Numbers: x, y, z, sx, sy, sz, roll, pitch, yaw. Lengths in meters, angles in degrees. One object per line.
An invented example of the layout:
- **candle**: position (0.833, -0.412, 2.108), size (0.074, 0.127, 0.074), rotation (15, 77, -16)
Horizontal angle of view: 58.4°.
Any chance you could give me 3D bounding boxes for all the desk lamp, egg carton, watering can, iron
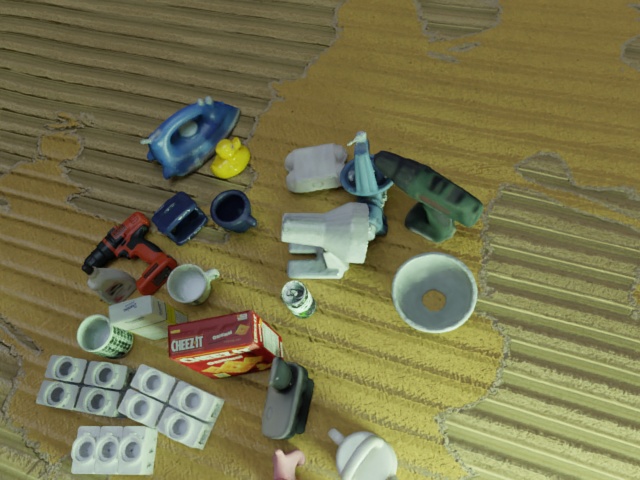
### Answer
- **desk lamp**: position (0.011, 0.004, 1.164), size (0.203, 0.214, 0.118), rotation (-2, 67, 11)
- **egg carton**: position (-0.007, -0.162, 1.317), size (0.150, 0.069, 0.107), rotation (-9, 66, 8)
- **watering can**: position (0.085, 0.390, 0.998), size (0.172, 0.194, 0.101), rotation (13, 71, 17)
- **iron**: position (-0.313, -0.274, 1.387), size (0.258, 0.142, 0.118), rotation (-42, 66, -7)

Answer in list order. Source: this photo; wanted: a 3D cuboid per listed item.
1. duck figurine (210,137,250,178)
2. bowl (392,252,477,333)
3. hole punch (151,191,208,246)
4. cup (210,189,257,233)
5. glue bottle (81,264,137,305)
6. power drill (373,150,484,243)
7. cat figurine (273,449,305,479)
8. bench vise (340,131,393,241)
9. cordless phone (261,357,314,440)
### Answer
- **duck figurine**: position (-0.223, -0.203, 1.370), size (0.104, 0.086, 0.077), rotation (-40, 66, -6)
- **bowl**: position (0.229, 0.113, 1.150), size (0.167, 0.075, 0.167), rotation (-4, 67, 10)
- **hole punch**: position (-0.335, -0.057, 1.328), size (0.109, 0.091, 0.101), rotation (-45, 66, -9)
- **cup**: position (-0.179, -0.049, 1.291), size (0.117, 0.095, 0.092), rotation (28, 76, 21)
- **glue bottle**: position (-0.469, 0.089, 1.249), size (0.037, 0.173, 0.078), rotation (37, 79, 23)
- **power drill**: position (0.215, -0.079, 1.160), size (0.229, 0.209, 0.076), rotation (28, 76, 21)
- **cat figurine**: position (-0.070, 0.447, 1.048), size (0.067, 0.118, 0.128), rotation (-7, 66, 9)
- **bench vise**: position (0.109, -0.114, 1.190), size (0.121, 0.220, 0.207), rotation (-19, 65, 3)
- **cordless phone**: position (-0.079, 0.295, 1.076), size (0.094, 0.185, 0.147), rotation (3, 68, 13)
